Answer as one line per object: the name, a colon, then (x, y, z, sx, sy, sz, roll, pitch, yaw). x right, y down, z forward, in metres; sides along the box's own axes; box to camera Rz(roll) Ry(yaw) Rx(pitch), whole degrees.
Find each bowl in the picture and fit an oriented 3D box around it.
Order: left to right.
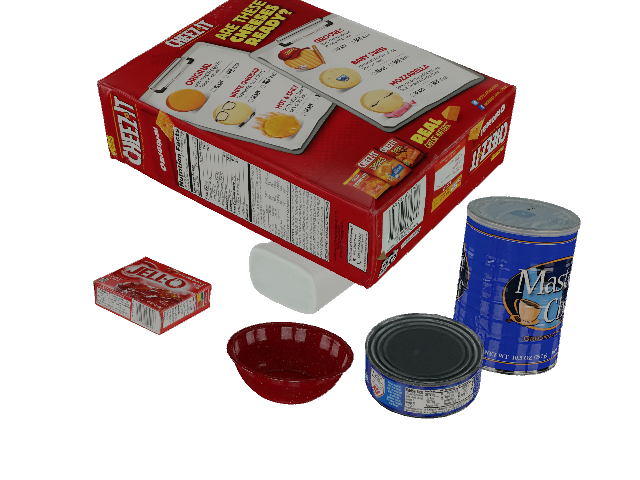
bowl: (-0.040, 0.162, 1.360, 0.162, 0.055, 0.162, 4, 21, -2)

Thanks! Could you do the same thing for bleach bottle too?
bleach bottle: (0.036, -0.006, 1.254, 0.103, 0.068, 0.250, 23, 40, 32)

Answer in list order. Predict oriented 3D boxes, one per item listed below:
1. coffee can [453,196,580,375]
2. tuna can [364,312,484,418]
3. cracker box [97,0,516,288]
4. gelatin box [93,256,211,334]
coffee can: (0.179, 0.040, 0.992, 0.103, 0.140, 0.103, 5, 18, -2)
tuna can: (0.075, 0.091, 0.776, 0.086, 0.034, 0.086, 0, 31, 0)
cracker box: (-0.008, -0.075, 0.691, 0.214, 0.072, 0.164, 26, 47, 26)
gelatin box: (-0.162, 0.051, 1.029, 0.089, 0.030, 0.073, 21, 30, 30)
